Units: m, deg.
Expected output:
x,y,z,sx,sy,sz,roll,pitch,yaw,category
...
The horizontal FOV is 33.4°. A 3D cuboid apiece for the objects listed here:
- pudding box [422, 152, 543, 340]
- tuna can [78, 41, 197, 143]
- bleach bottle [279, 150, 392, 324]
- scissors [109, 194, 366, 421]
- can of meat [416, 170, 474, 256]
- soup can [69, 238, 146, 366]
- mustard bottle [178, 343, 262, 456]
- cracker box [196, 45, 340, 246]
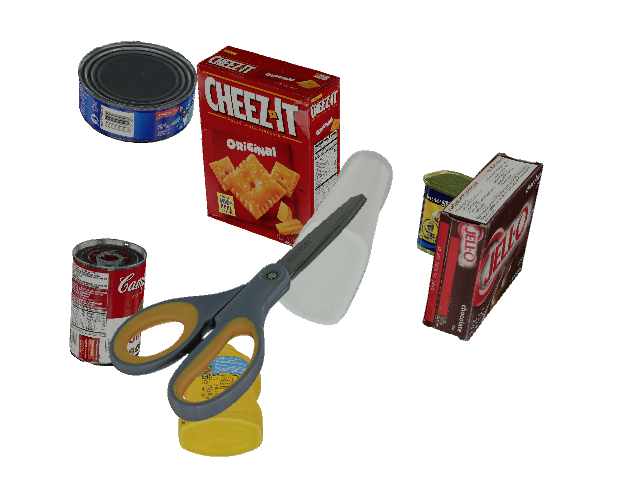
x,y,z,sx,sy,sz,roll,pitch,yaw,category
0.112,0.002,0.730,0.039,0.090,0.113,19,33,20,pudding box
-0.135,-0.109,0.786,0.086,0.034,0.086,6,42,-6,tuna can
0.026,-0.020,1.037,0.068,0.103,0.250,24,26,1,bleach bottle
-0.049,0.026,0.622,0.096,0.016,0.201,9,41,18,scissors
0.158,-0.021,1.179,0.102,0.084,0.057,25,29,39,can of meat
-0.200,0.058,0.998,0.068,0.102,0.068,6,21,-3,soup can
-0.119,0.180,1.287,0.096,0.058,0.191,-2,28,-3,mustard bottle
-0.062,-0.106,1.277,0.164,0.214,0.072,20,40,27,cracker box
